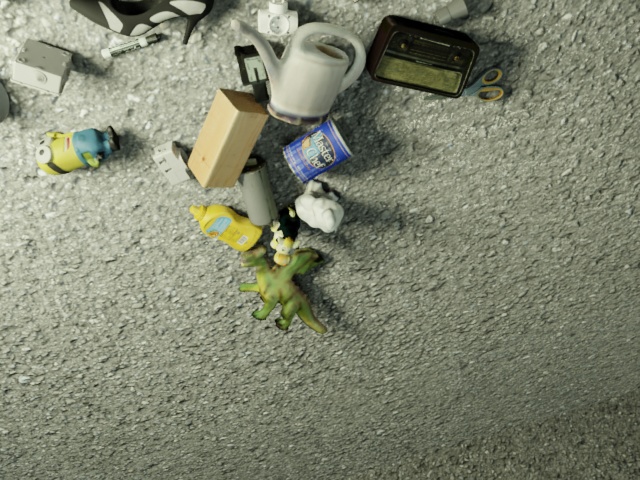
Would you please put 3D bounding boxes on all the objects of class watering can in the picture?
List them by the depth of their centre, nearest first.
[{"bbox_3d":[-0.052,-0.347,1.070,0.349,0.106,0.219,-9,136,-38],"label":"watering can"}]

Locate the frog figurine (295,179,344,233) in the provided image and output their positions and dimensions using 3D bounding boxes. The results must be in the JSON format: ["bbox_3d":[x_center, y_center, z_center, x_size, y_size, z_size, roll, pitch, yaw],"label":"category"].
[{"bbox_3d":[0.004,-0.066,1.314,0.122,0.163,0.135,-27,130,12],"label":"frog figurine"}]

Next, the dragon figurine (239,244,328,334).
[{"bbox_3d":[-0.077,0.131,1.508,0.407,0.125,0.240,26,111,-32],"label":"dragon figurine"}]
